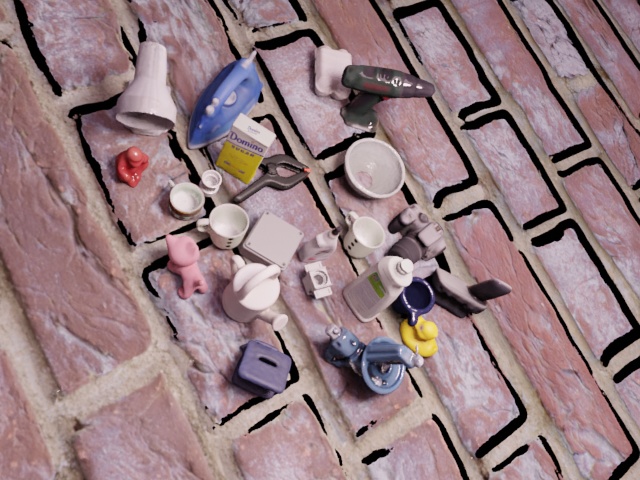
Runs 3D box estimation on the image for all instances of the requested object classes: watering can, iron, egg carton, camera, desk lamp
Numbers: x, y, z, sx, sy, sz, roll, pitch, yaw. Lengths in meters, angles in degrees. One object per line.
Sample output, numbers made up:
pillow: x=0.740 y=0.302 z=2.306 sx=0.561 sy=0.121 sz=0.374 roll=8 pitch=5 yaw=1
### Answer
watering can: x=-0.128 y=0.105 z=1.178 sx=0.173 sy=0.193 sz=0.101 roll=37 pitch=61 yaw=-4
iron: x=-0.225 y=-0.333 z=1.345 sx=0.119 sy=0.141 sz=0.258 roll=33 pitch=61 yaw=-6
egg carton: x=0.034 y=-0.448 z=1.536 sx=0.107 sy=0.069 sz=0.150 roll=5 pitch=68 yaw=-20
camera: x=0.227 y=-0.002 z=1.416 sx=0.137 sy=0.100 sz=0.143 roll=-35 pitch=85 yaw=-29
desk lamp: x=-0.372 y=-0.309 z=1.236 sx=0.118 sy=0.213 sz=0.203 roll=5 pitch=68 yaw=-19

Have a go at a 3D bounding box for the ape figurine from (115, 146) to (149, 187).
ape figurine: x=-0.404 y=-0.169 z=1.236 sx=0.078 sy=0.092 sz=0.076 roll=-30 pitch=82 yaw=-28

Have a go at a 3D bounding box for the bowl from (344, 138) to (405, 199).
bowl: x=0.128 y=-0.171 z=1.459 sx=0.168 sy=0.074 sz=0.167 roll=8 pitch=67 yaw=-19

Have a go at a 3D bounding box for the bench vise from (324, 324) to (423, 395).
bench vise: x=0.108 y=0.250 z=1.199 sx=0.208 sy=0.219 sz=0.121 roll=19 pitch=64 yaw=-13

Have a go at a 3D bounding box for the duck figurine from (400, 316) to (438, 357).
duck figurine: x=0.245 y=0.222 z=1.342 sx=0.078 sy=0.086 sz=0.104 roll=-33 pitch=84 yaw=-29

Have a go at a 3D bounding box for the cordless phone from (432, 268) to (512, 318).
cordless phone: x=0.361 y=0.108 z=1.376 sx=0.148 sy=0.184 sz=0.094 roll=27 pitch=62 yaw=-9

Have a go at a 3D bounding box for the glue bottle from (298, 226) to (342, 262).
glue bottle: x=0.012 y=0.005 z=1.286 sx=0.078 sy=0.173 sz=0.037 roll=-12 pitch=74 yaw=-25

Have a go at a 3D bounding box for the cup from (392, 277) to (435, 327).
cup: x=0.209 y=0.155 z=1.349 sx=0.092 sy=0.094 sz=0.118 roll=17 pitch=64 yaw=-15

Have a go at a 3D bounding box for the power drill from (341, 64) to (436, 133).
power drill: x=0.150 y=-0.366 z=1.469 sx=0.230 sy=0.208 sz=0.075 roll=13 pitch=65 yaw=-16

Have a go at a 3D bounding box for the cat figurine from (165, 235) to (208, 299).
cat figurine: x=-0.274 y=0.047 z=1.187 sx=0.067 sy=0.117 sz=0.128 roll=-24 pitch=79 yaw=-27

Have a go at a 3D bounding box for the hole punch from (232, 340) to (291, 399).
hole punch: x=-0.118 y=0.261 z=1.178 sx=0.109 sy=0.091 sz=0.101 roll=26 pitch=62 yaw=-10
